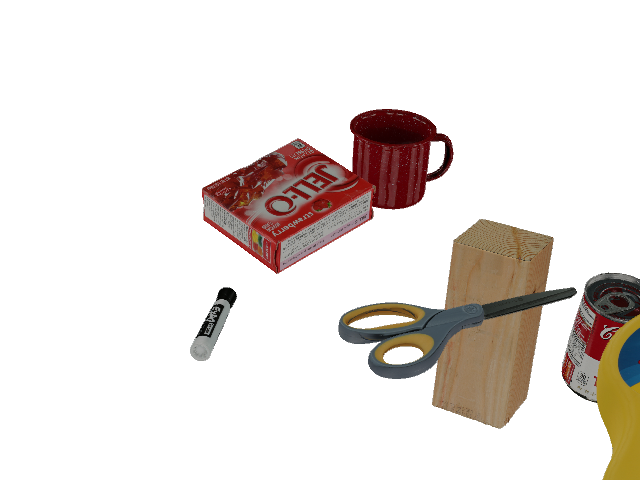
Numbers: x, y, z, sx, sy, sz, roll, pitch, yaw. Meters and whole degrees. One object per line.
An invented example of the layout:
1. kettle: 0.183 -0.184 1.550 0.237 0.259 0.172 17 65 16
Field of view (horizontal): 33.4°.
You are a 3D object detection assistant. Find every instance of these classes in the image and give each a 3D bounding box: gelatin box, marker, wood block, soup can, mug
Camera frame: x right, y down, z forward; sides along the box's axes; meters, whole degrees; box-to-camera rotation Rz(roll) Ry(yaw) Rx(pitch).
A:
1. gelatin box: -0.020 -0.025 0.689 0.089 0.030 0.073 -31 50 -33
2. marker: -0.099 0.076 1.005 0.020 0.020 0.121 0 23 9
3. wood block: 0.194 0.093 1.209 0.090 0.206 0.090 16 24 25
4. soup can: 0.262 0.089 0.968 0.068 0.102 0.068 4 37 -3
5. mug: 0.088 -0.088 1.161 0.117 0.081 0.093 -6 32 -14

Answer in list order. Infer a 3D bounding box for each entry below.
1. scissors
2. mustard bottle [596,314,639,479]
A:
1. scissors: 0.116 0.072 0.847 0.201 0.016 0.096 -4 32 -2
2. mustard bottle: 0.187 0.086 0.533 0.096 0.058 0.191 5 40 11
